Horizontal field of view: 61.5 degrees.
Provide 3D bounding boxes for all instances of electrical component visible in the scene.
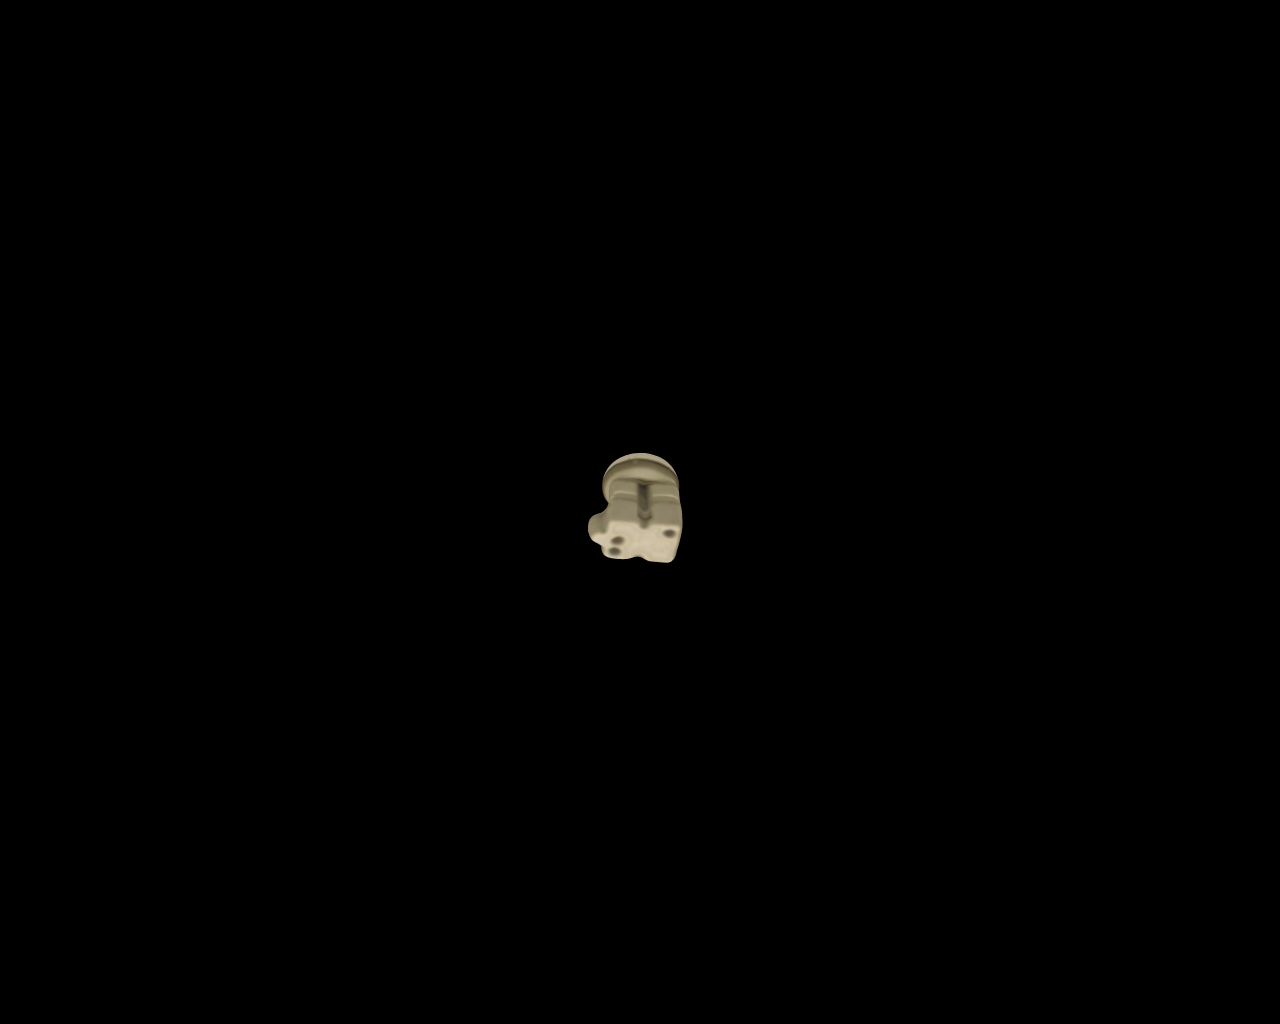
[{"bbox_3d":[0.001,-0.003,0.650,0.066,0.055,0.048,6,-43,-7],"label":"electrical component"}]
